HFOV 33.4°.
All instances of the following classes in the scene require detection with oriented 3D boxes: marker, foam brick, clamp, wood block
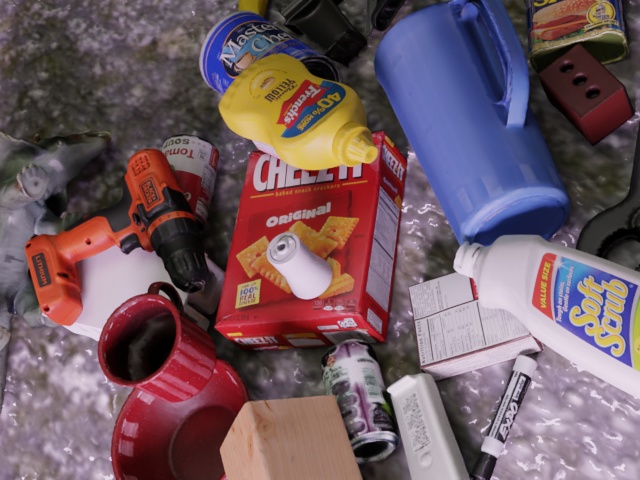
[{"bbox_3d":[0.160,0.159,0.934,0.020,0.020,0.121,14,71,35],"label":"marker"},{"bbox_3d":[0.258,-0.141,1.033,0.053,0.051,0.078,-37,50,5],"label":"foam brick"},{"bbox_3d":[0.291,-0.020,0.950,0.210,0.036,0.165,-42,54,5],"label":"clamp"},{"bbox_3d":[0.126,-0.318,1.223,0.120,0.039,0.171,-1,63,29],"label":"clamp"},{"bbox_3d":[-0.011,0.246,0.910,0.090,0.090,0.206,-62,38,45],"label":"wood block"}]

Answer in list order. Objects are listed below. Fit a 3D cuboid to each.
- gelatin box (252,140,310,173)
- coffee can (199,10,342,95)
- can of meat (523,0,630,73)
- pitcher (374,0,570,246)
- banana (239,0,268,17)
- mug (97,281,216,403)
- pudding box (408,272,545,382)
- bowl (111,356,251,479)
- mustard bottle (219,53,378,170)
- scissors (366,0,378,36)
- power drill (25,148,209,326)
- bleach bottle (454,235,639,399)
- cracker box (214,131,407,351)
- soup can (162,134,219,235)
[{"bbox_3d":[-0.022,-0.117,1.111,0.073,0.030,0.089,-48,44,-13],"label":"gelatin box"},{"bbox_3d":[-0.057,-0.188,1.212,0.103,0.102,0.140,-48,50,-3],"label":"coffee can"},{"bbox_3d":[0.258,-0.219,1.077,0.102,0.057,0.084,-11,60,25],"label":"can of meat"},{"bbox_3d":[0.151,-0.111,1.023,0.145,0.149,0.243,-27,56,13],"label":"pitcher"},{"bbox_3d":[-0.060,-0.334,1.344,0.070,0.037,0.197,6,65,30],"label":"banana"},{"bbox_3d":[-0.153,0.098,1.036,0.093,0.081,0.117,-12,61,22],"label":"mug"},{"bbox_3d":[0.142,0.072,0.984,0.114,0.039,0.090,-20,55,21],"label":"pudding box"},{"bbox_3d":[-0.126,0.196,1.056,0.162,0.055,0.162,-14,56,23],"label":"bowl"},{"bbox_3d":[-0.011,-0.117,1.041,0.096,0.058,0.192,-41,45,-16],"label":"mustard bottle"},{"bbox_3d":[0.051,-0.329,1.289,0.096,0.016,0.201,5,66,34],"label":"scissors"},{"bbox_3d":[-0.215,0.014,1.136,0.188,0.057,0.184,-31,56,9],"label":"power drill"},{"bbox_3d":[0.224,0.065,0.894,0.251,0.068,0.102,23,81,28],"label":"bleach bottle"},{"bbox_3d":[-0.007,0.001,1.091,0.164,0.072,0.213,-6,59,27],"label":"cracker box"},{"bbox_3d":[-0.156,-0.061,1.218,0.069,0.068,0.102,-7,59,27],"label":"soup can"}]
